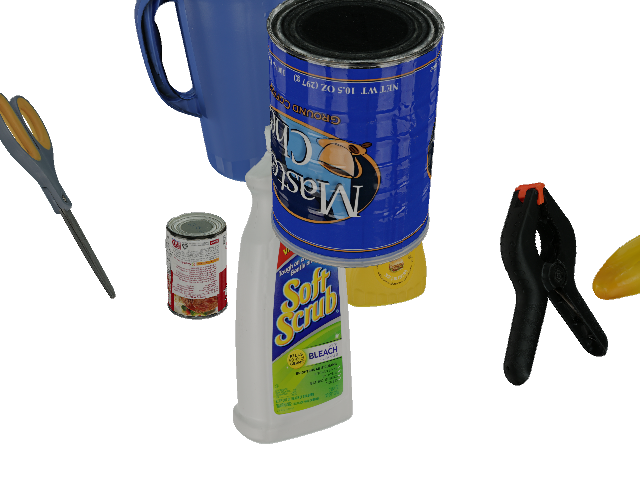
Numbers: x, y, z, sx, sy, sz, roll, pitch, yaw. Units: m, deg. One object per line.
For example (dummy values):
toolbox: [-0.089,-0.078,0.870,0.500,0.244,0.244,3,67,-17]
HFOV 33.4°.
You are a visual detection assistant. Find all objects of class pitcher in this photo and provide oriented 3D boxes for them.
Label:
pitcher: [-0.087,-0.181,1.098,0.149,0.243,0.144,11,42,17]

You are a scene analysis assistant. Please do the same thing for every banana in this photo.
banana: [0.278,0.008,0.725,0.198,0.037,0.069,-2,35,0]

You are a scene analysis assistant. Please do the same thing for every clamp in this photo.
clamp: [0.187,0.039,0.921,0.120,0.171,0.039,-23,7,-40]

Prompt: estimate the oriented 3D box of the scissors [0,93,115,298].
scissors: [-0.232,-0.048,0.943,0.016,0.201,0.096,-26,24,9]

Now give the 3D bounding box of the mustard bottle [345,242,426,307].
mustard bottle: [0.064,-0.033,1.076,0.096,0.192,0.058,-8,17,-28]

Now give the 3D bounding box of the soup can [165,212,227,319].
soup can: [-0.138,0.027,1.194,0.068,0.102,0.068,2,25,-1]

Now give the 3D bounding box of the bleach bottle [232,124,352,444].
bleach bottle: [-0.029,0.032,0.866,0.102,0.251,0.068,-11,17,-26]

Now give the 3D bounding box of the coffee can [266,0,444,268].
coffee can: [0.020,-0.069,0.651,0.103,0.140,0.103,0,37,0]
